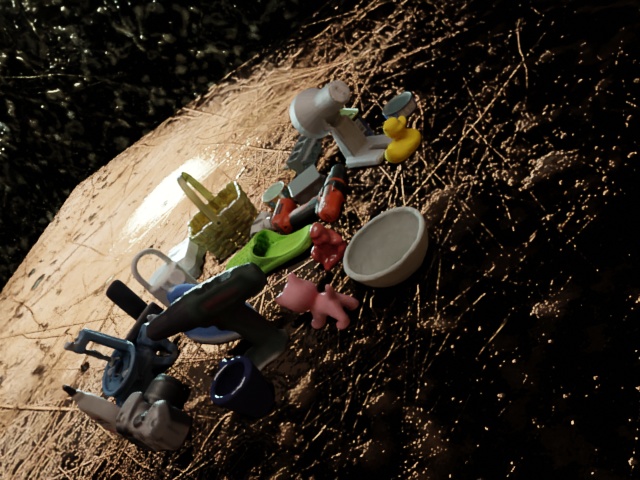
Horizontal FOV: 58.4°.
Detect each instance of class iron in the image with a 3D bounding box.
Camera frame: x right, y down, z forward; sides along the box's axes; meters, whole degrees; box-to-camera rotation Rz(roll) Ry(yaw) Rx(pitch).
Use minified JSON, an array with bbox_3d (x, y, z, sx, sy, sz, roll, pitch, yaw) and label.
[{"bbox_3d":[-0.242,0.140,1.237,0.257,0.142,0.119,-7,44,46],"label":"iron"}]

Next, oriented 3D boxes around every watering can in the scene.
[{"bbox_3d":[-0.371,0.097,1.400,0.172,0.194,0.101,-20,36,34],"label":"watering can"}]

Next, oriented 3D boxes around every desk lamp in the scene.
[{"bbox_3d":[0.051,-0.284,1.378,0.202,0.214,0.118,3,52,52],"label":"desk lamp"}]

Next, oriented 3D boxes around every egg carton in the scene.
[{"bbox_3d":[-0.372,0.060,1.582,0.107,0.070,0.150,-33,30,16],"label":"egg carton"}]

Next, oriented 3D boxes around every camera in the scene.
[{"bbox_3d":[-0.320,0.329,1.118,0.142,0.101,0.137,-15,39,40],"label":"camera"}]

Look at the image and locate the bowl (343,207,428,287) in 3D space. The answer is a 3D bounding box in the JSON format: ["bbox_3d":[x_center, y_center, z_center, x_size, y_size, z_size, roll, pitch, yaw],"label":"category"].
[{"bbox_3d":[0.127,0.025,1.008,0.167,0.075,0.167,-30,31,21],"label":"bowl"}]

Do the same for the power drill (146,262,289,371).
[{"bbox_3d":[-0.168,0.156,1.053,0.229,0.209,0.075,-41,29,2],"label":"power drill"}]

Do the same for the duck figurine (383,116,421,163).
[{"bbox_3d":[0.173,-0.233,1.292,0.077,0.086,0.105,6,54,54],"label":"duck figurine"}]

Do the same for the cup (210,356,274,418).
[{"bbox_3d":[-0.131,0.257,0.989,0.092,0.095,0.117,-45,29,-6],"label":"cup"}]

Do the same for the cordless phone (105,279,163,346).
[{"bbox_3d":[-0.466,0.196,1.391,0.093,0.185,0.148,-11,41,43],"label":"cordless phone"}]

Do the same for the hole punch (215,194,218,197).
[{"bbox_3d":[-0.290,-0.097,1.672,0.109,0.091,0.100,-49,29,-12],"label":"hole punch"}]

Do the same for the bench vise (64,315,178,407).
[{"bbox_3d":[-0.438,0.242,1.257,0.121,0.220,0.207,-23,34,32],"label":"bench vise"}]

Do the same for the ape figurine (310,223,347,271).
[{"bbox_3d":[0.011,0.004,1.162,0.077,0.092,0.076,-17,38,38],"label":"ape figurine"}]

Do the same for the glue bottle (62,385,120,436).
[{"bbox_3d":[-0.464,0.350,1.191,0.078,0.173,0.037,-19,36,35],"label":"glue bottle"}]

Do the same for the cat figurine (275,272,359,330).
[{"bbox_3d":[-0.013,0.104,1.029,0.127,0.118,0.067,-11,41,43],"label":"cat figurine"}]
